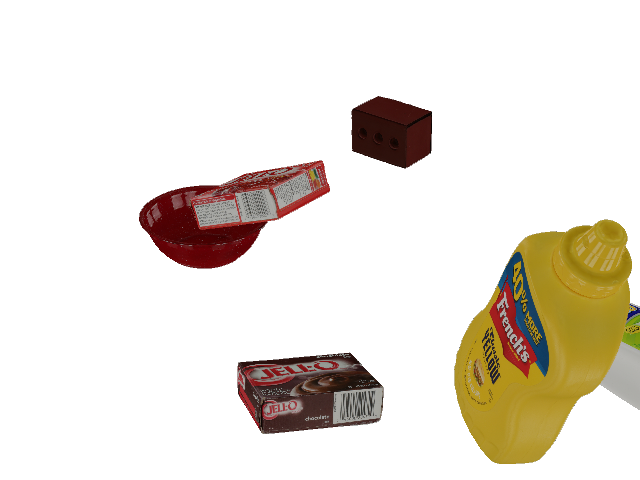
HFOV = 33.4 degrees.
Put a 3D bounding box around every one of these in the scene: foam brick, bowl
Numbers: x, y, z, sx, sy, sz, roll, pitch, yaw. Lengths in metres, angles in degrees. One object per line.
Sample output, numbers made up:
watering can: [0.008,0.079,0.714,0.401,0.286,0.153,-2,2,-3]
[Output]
foam brick: [0.079,-0.121,1.188,0.078,0.053,0.051,21,37,35]
bowl: [-0.144,-0.011,1.332,0.162,0.055,0.162,1,29,-1]

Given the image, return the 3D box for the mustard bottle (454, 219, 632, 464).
mustard bottle: [0.134,0.051,0.629,0.058,0.096,0.192,1,-36,-13]

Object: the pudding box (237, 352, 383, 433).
pudding box: [-0.011,0.135,0.955,0.113,0.039,0.090,-1,15,-18]

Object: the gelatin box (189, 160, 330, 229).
gelatin box: [-0.049,-0.037,0.857,0.089,0.030,0.073,-6,15,39]

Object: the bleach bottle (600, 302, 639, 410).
bleach bottle: [0.266,0.090,1.036,0.102,0.068,0.251,-16,25,-27]
